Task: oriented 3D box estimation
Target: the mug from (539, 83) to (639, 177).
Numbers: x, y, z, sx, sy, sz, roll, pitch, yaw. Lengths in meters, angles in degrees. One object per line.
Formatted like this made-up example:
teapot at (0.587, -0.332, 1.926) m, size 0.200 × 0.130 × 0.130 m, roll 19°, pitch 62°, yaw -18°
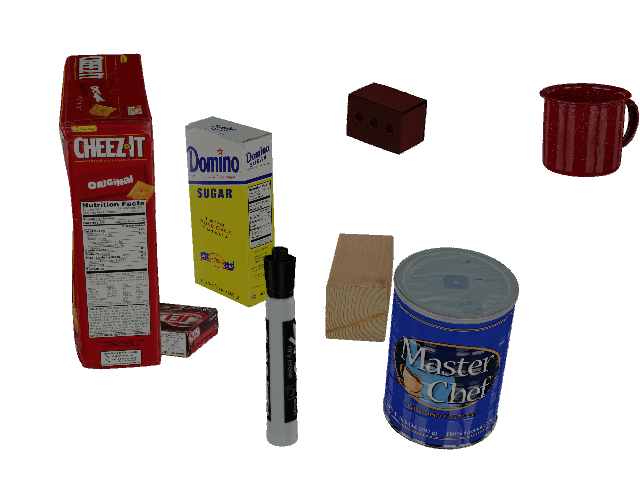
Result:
mug at (0.287, -0.118, 1.127) m, size 0.117 × 0.081 × 0.093 m, roll -12°, pitch 23°, yaw -25°

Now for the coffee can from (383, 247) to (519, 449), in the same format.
coffee can at (0.109, 0.092, 0.912) m, size 0.103 × 0.140 × 0.103 m, roll 2°, pitch 32°, yaw -1°

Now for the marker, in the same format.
marker at (-0.023, 0.063, 0.627) m, size 0.020 × 0.121 × 0.020 m, roll 0°, pitch 16°, yaw 0°

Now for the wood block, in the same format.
wood block at (0.063, 0.069, 1.645) m, size 0.091 × 0.090 × 0.206 m, roll 3°, pitch 22°, yaw 5°

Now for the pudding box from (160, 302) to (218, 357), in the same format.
pudding box at (-0.191, 0.106, 1.283) m, size 0.114 × 0.039 × 0.090 m, roll 2°, pitch 14°, yaw 18°

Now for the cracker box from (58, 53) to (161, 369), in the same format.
cracker box at (-0.173, -0.027, 0.875) m, size 0.072 × 0.214 × 0.164 m, roll -4°, pitch 27°, yaw -11°

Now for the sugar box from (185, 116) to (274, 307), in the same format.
sugar box at (-0.091, -0.030, 1.080) m, size 0.048 × 0.176 × 0.093 m, roll -24°, pitch 31°, yaw -39°

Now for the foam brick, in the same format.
foam brick at (0.074, -0.139, 1.208) m, size 0.078 × 0.053 × 0.051 m, roll 23°, pitch 36°, yaw 33°
